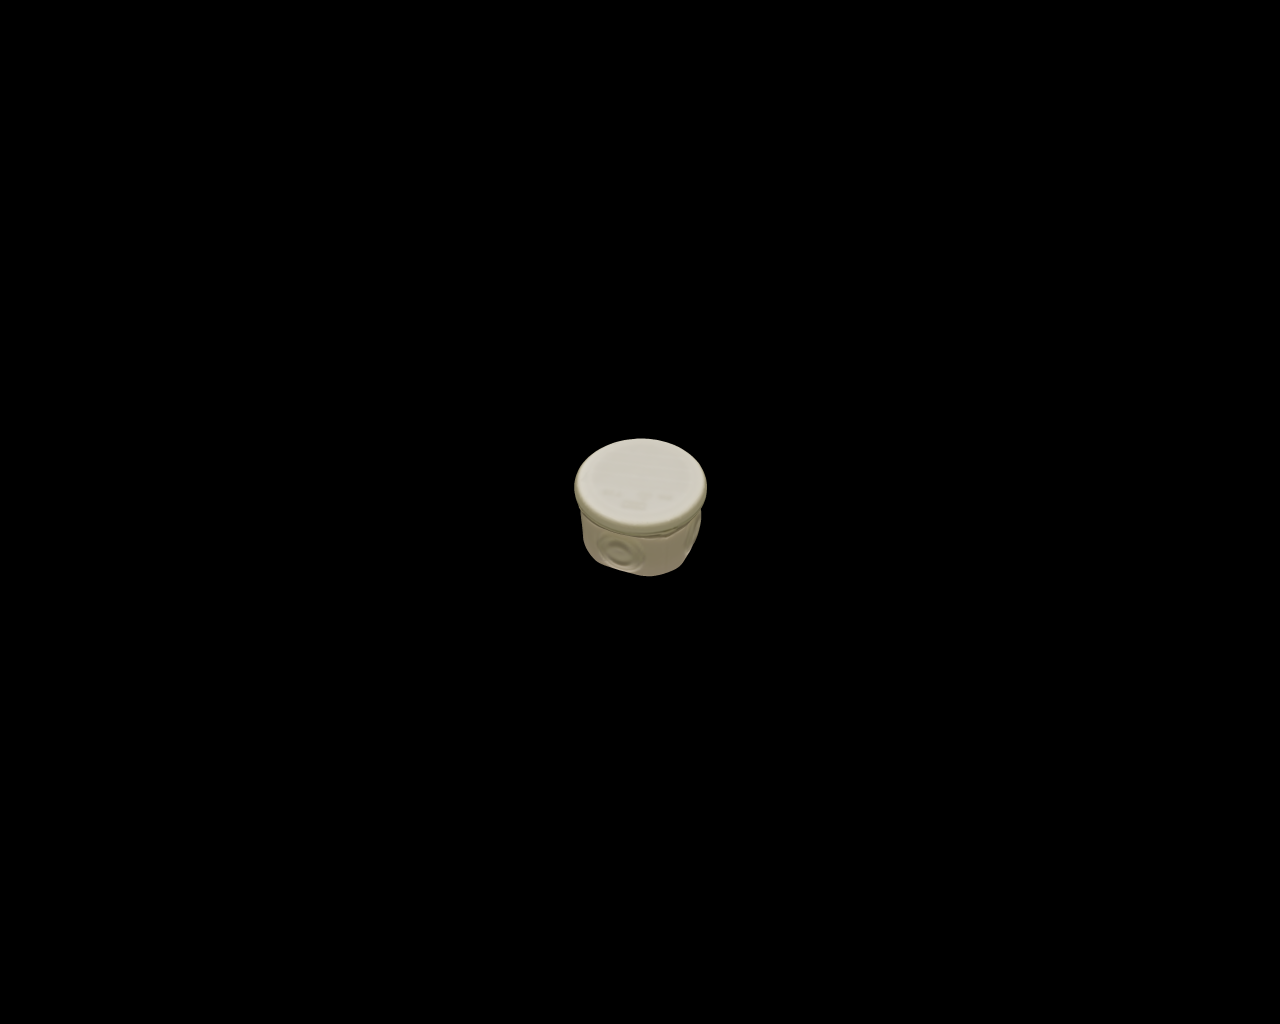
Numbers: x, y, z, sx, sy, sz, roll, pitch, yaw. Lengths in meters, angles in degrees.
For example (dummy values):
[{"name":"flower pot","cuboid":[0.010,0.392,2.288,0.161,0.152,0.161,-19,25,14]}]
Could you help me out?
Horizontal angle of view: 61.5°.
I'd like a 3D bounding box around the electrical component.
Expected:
[{"name":"electrical component","cuboid":[0.001,-0.003,0.650,0.080,0.050,0.080,0,45,0]}]
